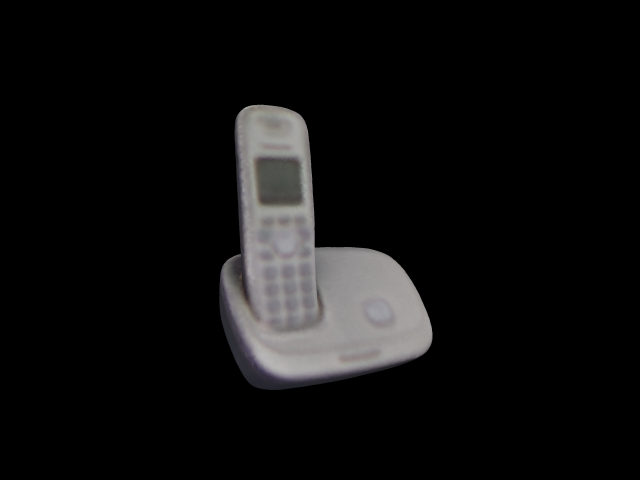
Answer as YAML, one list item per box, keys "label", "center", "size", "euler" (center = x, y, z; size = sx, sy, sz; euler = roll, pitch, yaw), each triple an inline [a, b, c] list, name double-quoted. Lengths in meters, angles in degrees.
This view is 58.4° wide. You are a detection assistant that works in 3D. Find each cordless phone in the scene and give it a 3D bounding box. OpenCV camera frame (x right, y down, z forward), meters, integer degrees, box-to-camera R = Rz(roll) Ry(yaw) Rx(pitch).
- label: "cordless phone"
  center: [0.004, 0.001, 0.400]
  size: [0.148, 0.185, 0.093]
  euler: [-3, 5, -31]
